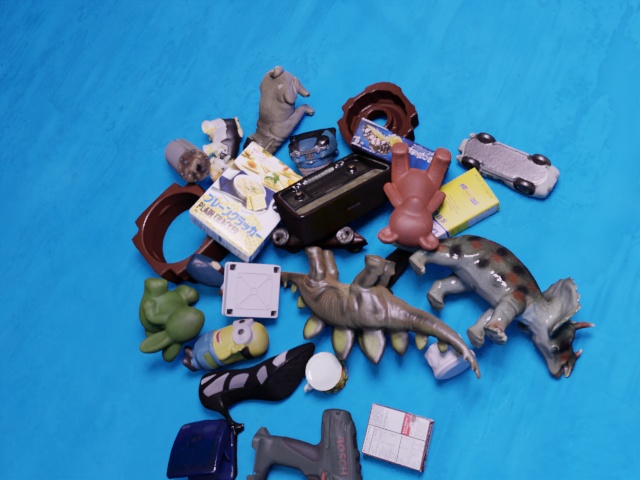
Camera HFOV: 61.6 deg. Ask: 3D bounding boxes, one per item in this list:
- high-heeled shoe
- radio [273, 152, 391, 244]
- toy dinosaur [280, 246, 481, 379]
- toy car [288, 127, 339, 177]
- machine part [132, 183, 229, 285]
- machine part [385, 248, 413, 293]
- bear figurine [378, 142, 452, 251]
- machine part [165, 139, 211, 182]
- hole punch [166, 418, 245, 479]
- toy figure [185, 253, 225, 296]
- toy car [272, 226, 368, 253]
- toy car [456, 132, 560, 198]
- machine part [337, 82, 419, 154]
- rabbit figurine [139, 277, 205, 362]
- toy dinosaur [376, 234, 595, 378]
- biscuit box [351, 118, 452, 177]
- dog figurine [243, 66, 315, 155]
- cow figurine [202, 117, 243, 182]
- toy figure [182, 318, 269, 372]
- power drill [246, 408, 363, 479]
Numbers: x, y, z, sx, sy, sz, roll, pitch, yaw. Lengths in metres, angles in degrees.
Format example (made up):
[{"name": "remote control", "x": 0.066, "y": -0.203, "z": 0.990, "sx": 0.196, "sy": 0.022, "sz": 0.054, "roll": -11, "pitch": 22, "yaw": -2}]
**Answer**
[{"name": "high-heeled shoe", "x": -0.130, "y": 0.257, "z": 1.066, "sx": 0.249, "sy": 0.086, "sz": 0.145, "roll": -39, "pitch": 43, "yaw": -5}, {"name": "radio", "x": 0.029, "y": -0.091, "z": 1.083, "sx": 0.230, "sy": 0.073, "sz": 0.131, "roll": -28, "pitch": 38, "yaw": -20}, {"name": "toy dinosaur", "x": 0.083, "y": 0.125, "z": 1.000, "sx": 0.472, "sy": 0.105, "sz": 0.198, "roll": 10, "pitch": 88, "yaw": 40}, {"name": "toy car", "x": -0.010, "y": -0.182, "z": 1.170, "sx": 0.109, "sy": 0.162, "sz": 0.102, "roll": -11, "pitch": 111, "yaw": 8}, {"name": "machine part", "x": -0.307, "y": -0.016, "z": 1.221, "sx": 0.201, "sy": 0.087, "sz": 0.201, "roll": -45, "pitch": 63, "yaw": -4}, {"name": "machine part", "x": 0.138, "y": 0.059, "z": 1.066, "sx": 0.139, "sy": 0.039, "sz": 0.084, "roll": -49, "pitch": 55, "yaw": -2}, {"name": "bear figurine", "x": 0.170, "y": -0.077, "z": 0.978, "sx": 0.120, "sy": 0.131, "sz": 0.196, "roll": 10, "pitch": 36, "yaw": 9}, {"name": "machine part", "x": -0.312, "y": -0.187, "z": 1.253, "sx": 0.079, "sy": 0.079, "sz": 0.243, "roll": -49, "pitch": 31, "yaw": -4}, {"name": "hole punch", "x": -0.224, "y": 0.402, "z": 1.029, "sx": 0.142, "sy": 0.092, "sz": 0.116, "roll": -14, "pitch": 62, "yaw": 18}, {"name": "toy figure", "x": -0.208, "y": 0.084, "z": 1.135, "sx": 0.064, "sy": 0.154, "sz": 0.058, "roll": -23, "pitch": 37, "yaw": 59}, {"name": "toy car", "x": -0.002, "y": -0.003, "z": 1.108, "sx": 0.202, "sy": 0.089, "sz": 0.053, "roll": -2, "pitch": 73, "yaw": 20}, {"name": "toy car", "x": 0.366, "y": -0.149, "z": 1.060, "sx": 0.202, "sy": 0.056, "sz": 0.073, "roll": 30, "pitch": 88, "yaw": 28}, {"name": "machine part", "x": 0.128, "y": -0.257, "z": 1.183, "sx": 0.179, "sy": 0.056, "sz": 0.179, "roll": -6, "pitch": 69, "yaw": 17}, {"name": "rabbit figurine", "x": -0.309, "y": 0.165, "z": 1.105, "sx": 0.170, "sy": 0.121, "sz": 0.159, "roll": 14, "pitch": 73, "yaw": 49}, {"name": "toy dinosaur", "x": 0.296, "y": 0.067, "z": 0.954, "sx": 0.192, "sy": 0.131, "sz": 0.405, "roll": -32, "pitch": 61, "yaw": -17}, {"name": "biscuit box", "x": 0.164, "y": -0.177, "z": 1.095, "sx": 0.203, "sy": 0.063, "sz": 0.059, "roll": 25, "pitch": 96, "yaw": 4}, {"name": "dog figurine", "x": -0.118, "y": -0.275, "z": 1.216, "sx": 0.121, "sy": 0.172, "sz": 0.190, "roll": 24, "pitch": 71, "yaw": 36}, {"name": "cow figurine", "x": -0.226, "y": -0.215, "z": 1.285, "sx": 0.098, "sy": 0.068, "sz": 0.167, "roll": -13, "pitch": 67, "yaw": 7}, {"name": "toy figure", "x": -0.189, "y": 0.216, "z": 1.093, "sx": 0.180, "sy": 0.089, "sz": 0.082, "roll": -26, "pitch": 59, "yaw": 17}, {"name": "power drill", "x": -0.025, "y": 0.418, "z": 0.957, "sx": 0.207, "sy": 0.086, "sz": 0.232, "roll": -4, "pitch": 67, "yaw": 22}]
